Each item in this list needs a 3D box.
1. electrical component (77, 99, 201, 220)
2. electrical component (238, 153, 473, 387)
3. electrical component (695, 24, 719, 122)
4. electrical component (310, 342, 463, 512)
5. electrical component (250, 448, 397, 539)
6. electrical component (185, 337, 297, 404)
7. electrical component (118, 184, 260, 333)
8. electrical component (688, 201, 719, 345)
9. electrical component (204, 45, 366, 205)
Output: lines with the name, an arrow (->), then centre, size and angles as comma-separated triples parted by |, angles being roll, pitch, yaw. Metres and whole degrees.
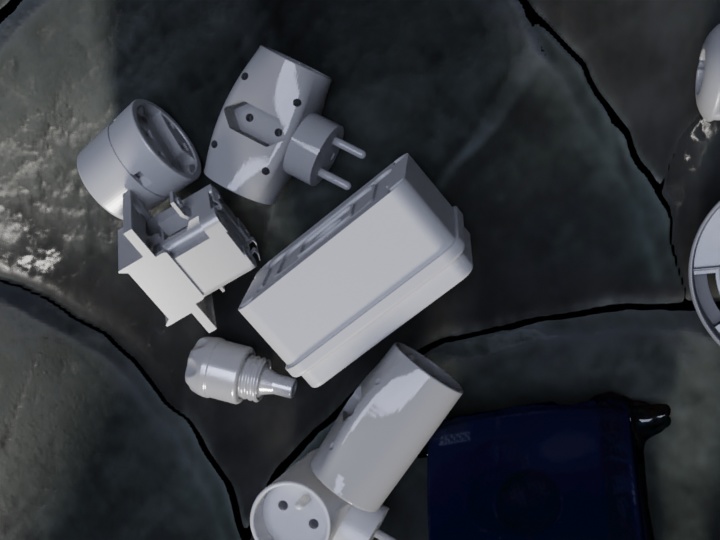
electrical component -> -0.126, -0.061, 0.609 | 0.047, 0.055, 0.055 | -35, 85, 18
electrical component -> 0.000, 0.000, 0.564 | 0.113, 0.078, 0.057 | -38, 102, 14
electrical component -> 0.198, -0.094, 0.526 | 0.062, 0.048, 0.048 | 6, 96, 8
electrical component -> 0.013, 0.078, 0.569 | 0.043, 0.079, 0.077 | 35, 97, -5
electrical component -> -0.011, 0.135, 0.581 | 0.079, 0.077, 0.044 | 29, 101, 11
electrical component -> -0.066, 0.060, 0.612 | 0.061, 0.035, 0.035 | 13, 98, 11
electrical component -> -0.094, -0.010, 0.591 | 0.064, 0.042, 0.081 | -29, 126, 8
electrical component -> 0.210, 0.001, 0.519 | 0.099, 0.064, 0.099 | 1, 95, 15
electrical component -> -0.035, -0.071, 0.589 | 0.079, 0.043, 0.077 | 28, 101, 11
